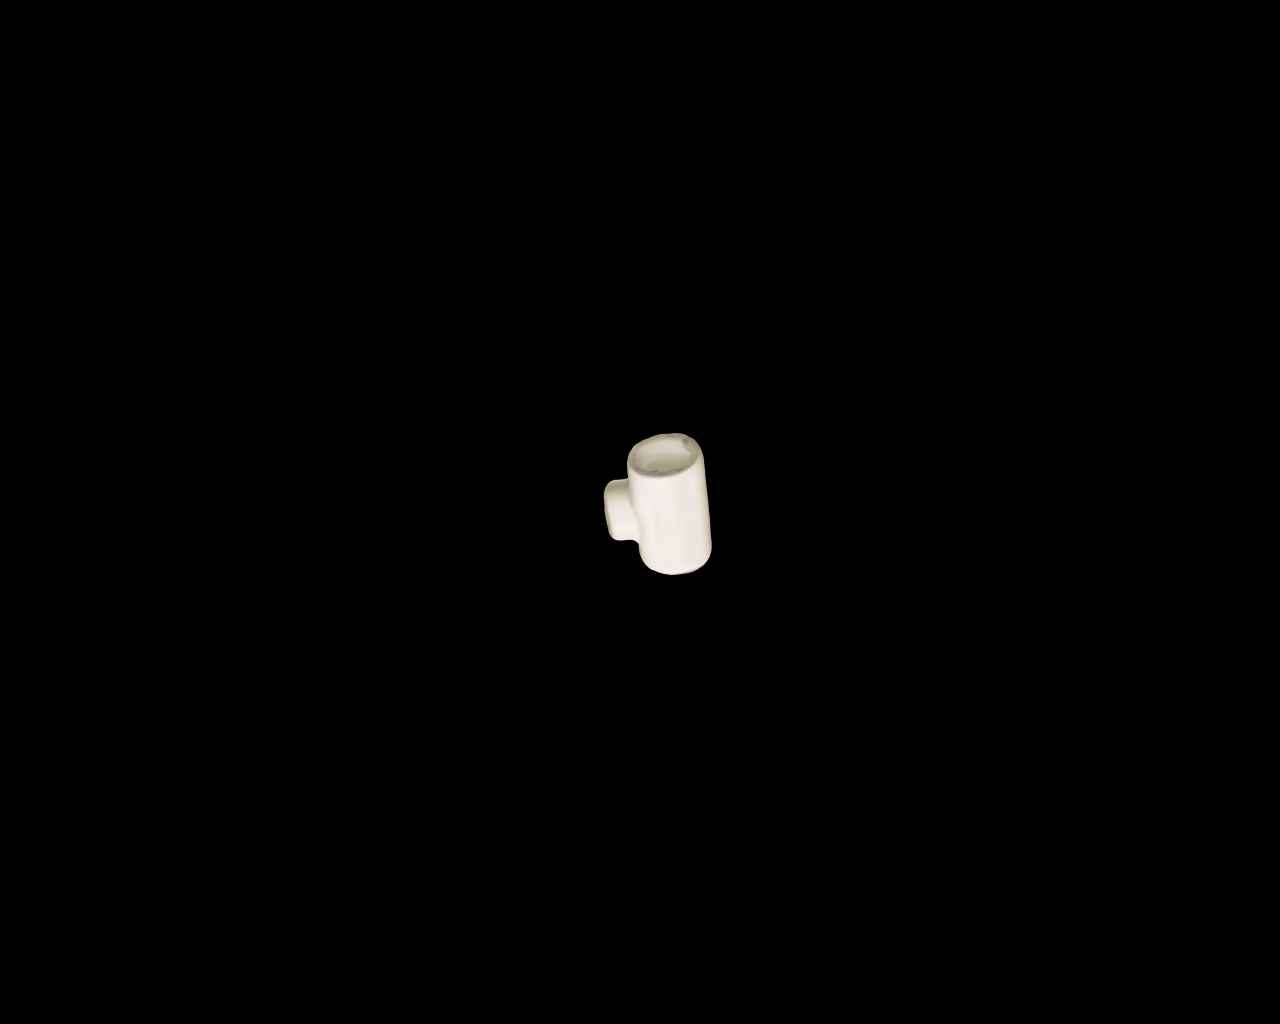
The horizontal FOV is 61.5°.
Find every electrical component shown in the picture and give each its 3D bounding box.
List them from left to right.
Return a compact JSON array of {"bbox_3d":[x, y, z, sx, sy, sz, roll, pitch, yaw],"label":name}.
[{"bbox_3d":[0.001,-0.003,0.650,0.079,0.077,0.043,-5,39,5],"label":"electrical component"}]
